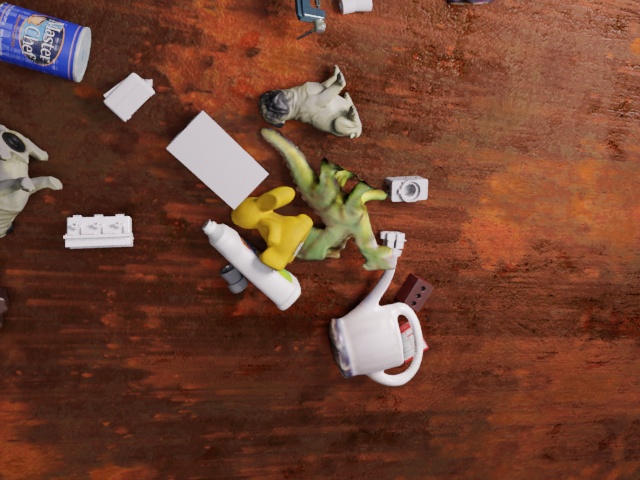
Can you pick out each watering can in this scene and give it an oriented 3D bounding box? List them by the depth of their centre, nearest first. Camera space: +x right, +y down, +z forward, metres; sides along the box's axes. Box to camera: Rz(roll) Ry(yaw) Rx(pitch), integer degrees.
[{"bbox_3d":[0.126,0.202,1.245,0.224,0.105,0.344,-14,101,-2],"label":"watering can"}]

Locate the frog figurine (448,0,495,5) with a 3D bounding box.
[{"bbox_3d":[0.340,-0.592,1.103,0.137,0.125,0.156,-5,119,6],"label":"frog figurine"}]

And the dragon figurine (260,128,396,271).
[{"bbox_3d":[0.004,-0.058,1.161,0.410,0.123,0.240,28,102,-3],"label":"dragon figurine"}]
